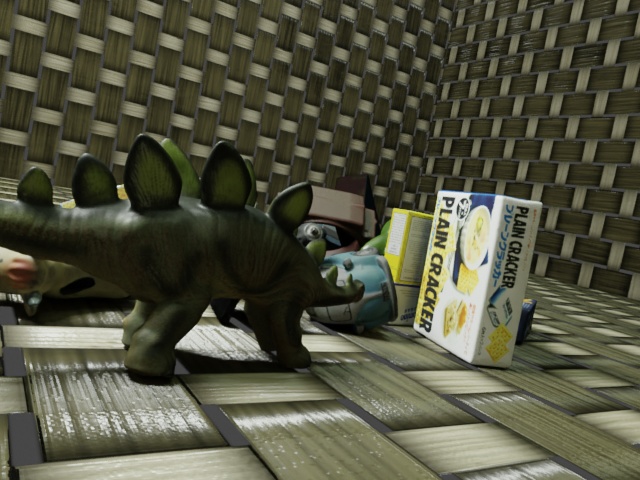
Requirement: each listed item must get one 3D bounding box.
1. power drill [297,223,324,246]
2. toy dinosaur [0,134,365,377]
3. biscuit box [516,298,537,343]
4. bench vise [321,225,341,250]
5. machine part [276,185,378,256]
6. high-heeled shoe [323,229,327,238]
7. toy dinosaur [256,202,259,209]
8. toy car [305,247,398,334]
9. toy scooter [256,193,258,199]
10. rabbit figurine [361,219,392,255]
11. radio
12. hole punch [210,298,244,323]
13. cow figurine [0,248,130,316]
[{"bbox_3d":[-0.105,-0.005,0.813,0.207,0.086,0.232,19,-26,-2],"label":"power drill"},{"bbox_3d":[-0.121,0.011,0.475,0.471,0.198,0.105,10,1,-40],"label":"toy dinosaur"},{"bbox_3d":[0.341,0.135,0.948,0.063,0.059,0.202,13,5,25],"label":"biscuit box"},{"bbox_3d":[-0.024,0.002,1.295,0.129,0.223,0.240,14,-28,-30],"label":"bench vise"},{"bbox_3d":[-0.002,-0.003,1.045,0.201,0.200,0.087,10,48,-8],"label":"machine part"},{"bbox_3d":[-0.075,0.000,1.233,0.145,0.086,0.248,2,-10,-10],"label":"high-heeled shoe"},{"bbox_3d":[-0.244,-0.011,1.093,0.192,0.131,0.405,-1,6,13],"label":"toy dinosaur"},{"bbox_3d":[0.026,0.070,0.748,0.103,0.109,0.162,-13,9,-34],"label":"toy car"},{"bbox_3d":[-0.204,-0.073,0.974,0.184,0.075,0.135,-1,17,-9],"label":"toy scooter"},{"bbox_3d":[0.125,0.035,0.975,0.121,0.170,0.159,12,3,27],"label":"rabbit figurine"},{"bbox_3d":[0.087,-0.026,1.175,0.073,0.131,0.229,-5,-43,13],"label":"radio"},{"bbox_3d":[-0.076,0.050,0.685,0.092,0.115,0.142,18,2,-17],"label":"hole punch"},{"bbox_3d":[-0.280,0.032,0.587,0.127,0.085,0.195,6,-1,39],"label":"cow figurine"}]
